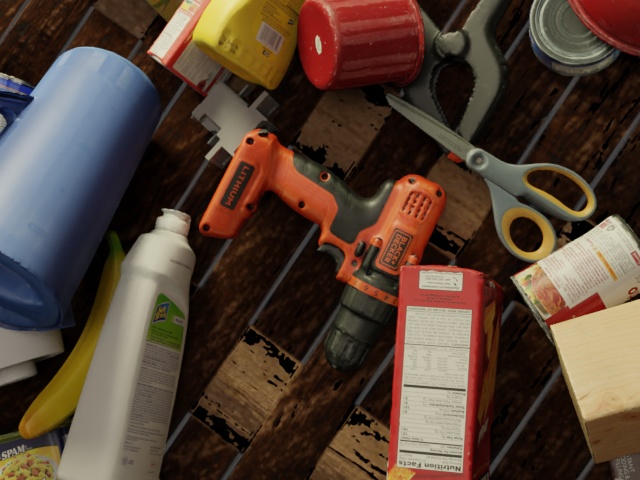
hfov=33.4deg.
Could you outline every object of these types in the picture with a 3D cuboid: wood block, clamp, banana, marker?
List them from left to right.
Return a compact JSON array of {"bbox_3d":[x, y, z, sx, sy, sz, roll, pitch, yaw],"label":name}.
[{"bbox_3d":[-0.229,-0.026,1.014,0.020,0.020,0.121,-24,79,8],"label":"marker"},{"bbox_3d":[-0.211,0.092,0.965,0.037,0.069,0.197,5,69,41],"label":"banana"},{"bbox_3d":[0.109,-0.175,0.948,0.165,0.036,0.210,5,88,21],"label":"clamp"},{"bbox_3d":[0.298,0.093,0.833,0.206,0.090,0.091,-18,53,9],"label":"wood block"}]

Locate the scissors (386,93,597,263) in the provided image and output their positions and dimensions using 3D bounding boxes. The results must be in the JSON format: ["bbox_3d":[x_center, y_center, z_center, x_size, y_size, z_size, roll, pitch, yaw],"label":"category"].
[{"bbox_3d":[0.136,-0.047,0.916,0.201,0.016,0.096,20,96,0],"label":"scissors"}]

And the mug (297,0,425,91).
[{"bbox_3d":[0.028,-0.168,0.927,0.081,0.117,0.093,-12,70,-24],"label":"mug"}]

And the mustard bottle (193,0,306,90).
[{"bbox_3d":[-0.033,-0.235,0.933,0.058,0.096,0.191,26,88,40],"label":"mustard bottle"}]

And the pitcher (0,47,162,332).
[{"bbox_3d":[-0.237,-0.057,0.914,0.145,0.149,0.242,18,56,7],"label":"pitcher"}]

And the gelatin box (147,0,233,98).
[{"bbox_3d":[-0.106,-0.176,0.969,0.030,0.089,0.073,37,92,28],"label":"gelatin box"}]

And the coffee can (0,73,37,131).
[{"bbox_3d":[-0.319,-0.084,0.998,0.103,0.102,0.140,15,86,13],"label":"coffee can"}]

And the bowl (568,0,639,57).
[{"bbox_3d":[0.285,-0.233,0.884,0.162,0.055,0.162,1,75,-4],"label":"bowl"}]

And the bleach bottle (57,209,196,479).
[{"bbox_3d":[-0.157,0.098,0.952,0.068,0.102,0.251,10,79,23],"label":"bleach bottle"}]

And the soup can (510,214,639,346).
[{"bbox_3d":[0.219,0.033,0.884,0.102,0.068,0.068,-33,78,6],"label":"soup can"}]

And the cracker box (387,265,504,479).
[{"bbox_3d":[0.103,0.133,0.848,0.072,0.164,0.214,2,83,14],"label":"cracker box"}]

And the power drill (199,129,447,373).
[{"bbox_3d":[-0.006,0.001,0.929,0.187,0.057,0.184,26,92,0],"label":"power drill"}]

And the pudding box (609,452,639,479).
[{"bbox_3d":[0.289,0.213,0.861,0.090,0.039,0.113,-14,80,10],"label":"pudding box"}]

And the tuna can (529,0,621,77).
[{"bbox_3d":[0.224,-0.188,0.927,0.086,0.033,0.086,-2,83,12],"label":"tuna can"}]

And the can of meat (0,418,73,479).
[{"bbox_3d":[-0.261,0.214,0.973,0.102,0.057,0.084,-15,82,10],"label":"can of meat"}]
